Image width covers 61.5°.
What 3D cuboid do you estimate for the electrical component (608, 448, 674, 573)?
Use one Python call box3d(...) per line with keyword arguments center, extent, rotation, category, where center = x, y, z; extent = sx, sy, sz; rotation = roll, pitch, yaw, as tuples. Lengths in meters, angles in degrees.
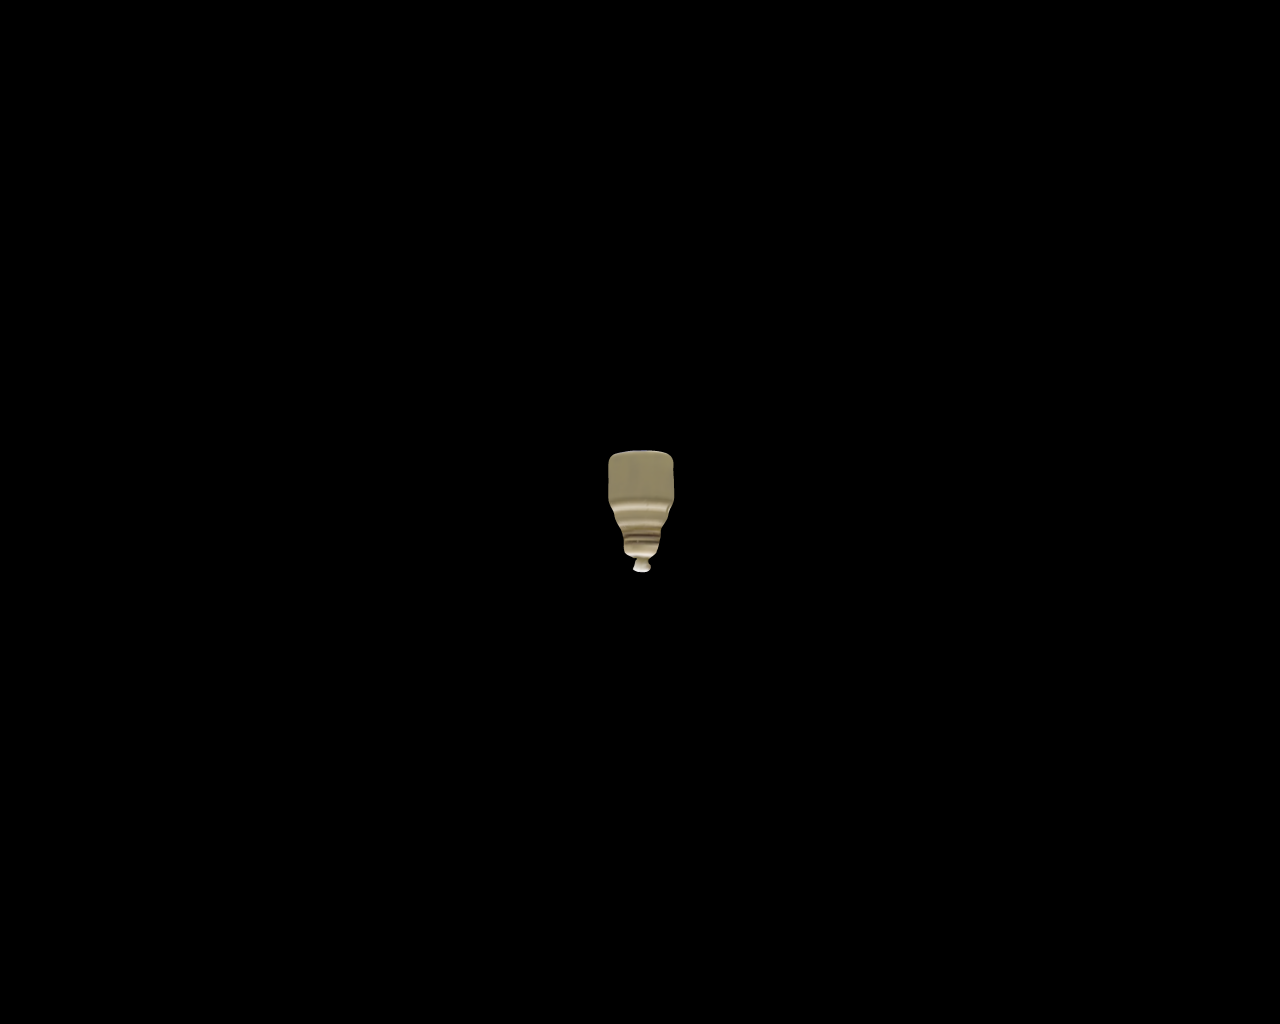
box3d(center=(0.001, -0.003, 0.650), extent=(0.040, 0.078, 0.040), rotation=(0, -7, 0), category="electrical component")
